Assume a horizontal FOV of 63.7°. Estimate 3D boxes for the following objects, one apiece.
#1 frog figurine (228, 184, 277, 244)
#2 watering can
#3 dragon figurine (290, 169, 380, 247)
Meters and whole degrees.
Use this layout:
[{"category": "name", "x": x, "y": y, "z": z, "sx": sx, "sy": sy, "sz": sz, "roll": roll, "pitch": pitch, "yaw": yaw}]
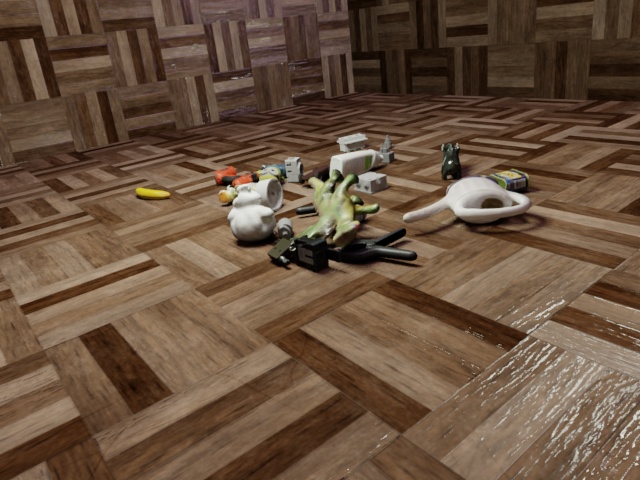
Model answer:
[{"category": "frog figurine", "x": -0.195, "y": -0.076, "z": 1.460, "sx": 0.137, "sy": 0.157, "sz": 0.125, "roll": 3, "pitch": 24, "yaw": 24}, {"category": "watering can", "x": 0.401, "y": -0.106, "z": 1.443, "sx": 0.347, "sy": 0.102, "sz": 0.228, "roll": -4, "pitch": 22, "yaw": 6}, {"category": "dragon figurine", "x": 0.004, "y": -0.071, "z": 1.413, "sx": 0.245, "sy": 0.120, "sz": 0.412, "roll": -43, "pitch": 28, "yaw": -16}]
